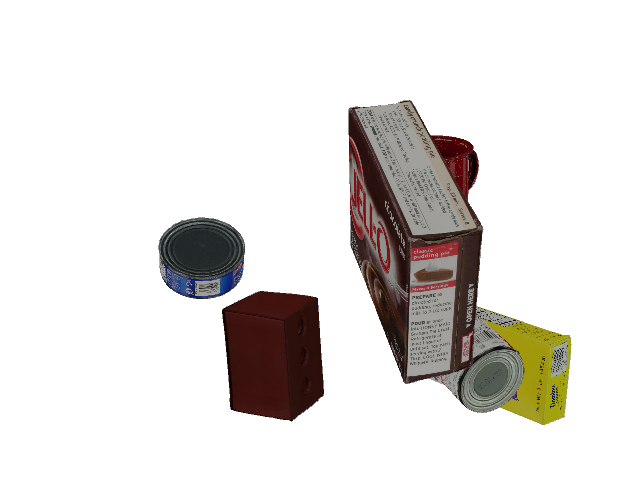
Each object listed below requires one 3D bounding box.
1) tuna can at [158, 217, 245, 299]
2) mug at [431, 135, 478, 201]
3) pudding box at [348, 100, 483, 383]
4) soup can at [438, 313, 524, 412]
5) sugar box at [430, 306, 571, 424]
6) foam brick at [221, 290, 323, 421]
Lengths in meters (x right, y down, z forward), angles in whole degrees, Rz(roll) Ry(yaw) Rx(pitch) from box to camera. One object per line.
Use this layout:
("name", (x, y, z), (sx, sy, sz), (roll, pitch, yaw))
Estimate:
("tuna can", (-0.119, 0.018, 1.069), (0.086, 0.034, 0.086), (3, 44, -3))
("mug", (0.135, -0.071, 1.216), (0.117, 0.081, 0.093), (-20, 28, -36))
("pudding box", (0.043, -0.002, 0.522), (0.039, 0.090, 0.113), (-11, 40, -10))
("soup can", (0.129, 0.100, 0.963), (0.068, 0.068, 0.102), (0, 25, -26))
("sugar box", (0.187, 0.128, 1.169), (0.048, 0.093, 0.177), (-10, 18, -44))
("foam brick", (-0.033, 0.081, 0.763), (0.051, 0.078, 0.052), (4, 17, 29))
